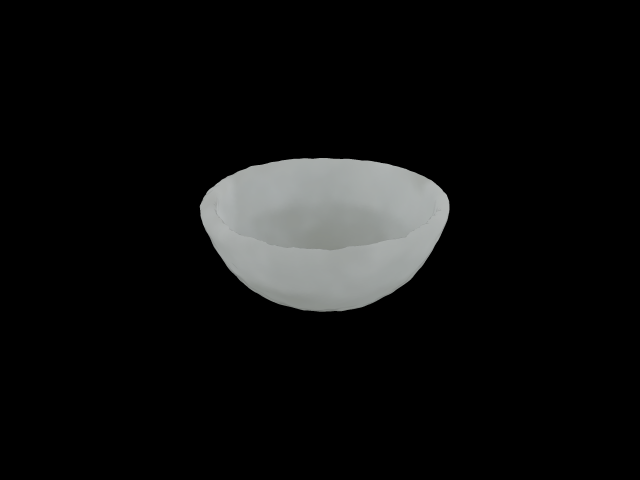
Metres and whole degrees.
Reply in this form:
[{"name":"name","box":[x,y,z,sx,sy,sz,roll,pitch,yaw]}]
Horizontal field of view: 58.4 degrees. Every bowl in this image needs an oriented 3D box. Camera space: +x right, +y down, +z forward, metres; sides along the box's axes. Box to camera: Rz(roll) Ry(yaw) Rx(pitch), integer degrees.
[{"name":"bowl","box":[0.004,0.001,0.400,0.167,0.075,0.167,0,26,0]}]
